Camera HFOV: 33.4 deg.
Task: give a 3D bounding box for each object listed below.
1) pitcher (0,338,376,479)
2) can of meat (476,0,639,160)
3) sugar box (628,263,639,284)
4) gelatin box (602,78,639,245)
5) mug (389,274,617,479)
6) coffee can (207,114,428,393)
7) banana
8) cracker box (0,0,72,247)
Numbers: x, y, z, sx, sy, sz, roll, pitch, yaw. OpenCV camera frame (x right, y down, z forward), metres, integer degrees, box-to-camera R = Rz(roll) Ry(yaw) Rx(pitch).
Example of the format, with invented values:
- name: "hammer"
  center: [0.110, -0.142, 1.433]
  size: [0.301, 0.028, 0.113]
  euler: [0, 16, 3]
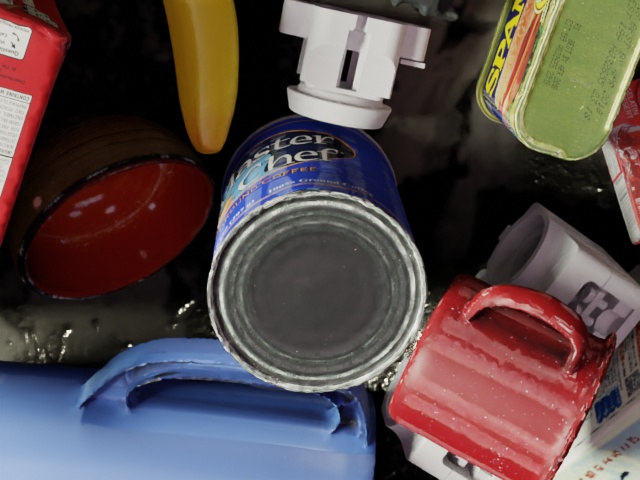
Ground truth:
- name: "pitcher"
  center: [-0.090, 0.128, 0.602]
  size: [0.242, 0.145, 0.149]
  euler: [9, 81, -4]
- name: "can of meat"
  center: [0.128, -0.099, 0.563]
  size: [0.057, 0.084, 0.102]
  euler: [15, 107, -8]
- name: "sugar box"
  center: [0.258, 0.015, 0.629]
  size: [0.093, 0.048, 0.176]
  euler: [40, 101, -15]
- name: "gelatin box"
  center: [0.198, -0.050, 0.591]
  size: [0.073, 0.030, 0.089]
  euler: [-14, 76, 3]
- name: "mug"
  center: [0.087, 0.062, 0.509]
  size: [0.081, 0.093, 0.117]
  euler: [27, 146, 11]
- name: "coffee can"
  center: [-0.004, 0.001, 0.554]
  size: [0.103, 0.140, 0.103]
  euler: [-1, 111, -2]
- name: "banana"
  center: [-0.079, -0.143, 0.547]
  size: [0.069, 0.037, 0.198]
  euler: [-41, 120, -35]
- name: "cracker box"
  center: [-0.189, -0.028, 0.519]
  size: [0.072, 0.164, 0.214]
  euler: [15, 107, -24]
